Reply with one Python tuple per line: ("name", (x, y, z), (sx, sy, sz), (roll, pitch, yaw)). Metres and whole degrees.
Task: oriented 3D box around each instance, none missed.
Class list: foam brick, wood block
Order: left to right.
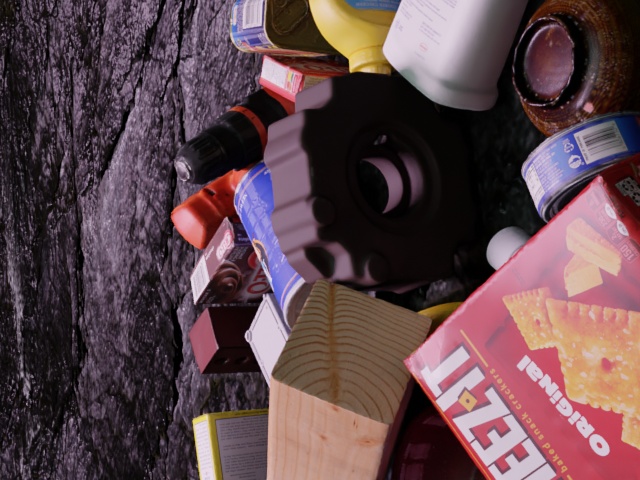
("foam brick", (-0.086, 0.103, 1.101), (0.053, 0.078, 0.051), (-54, 45, 45))
("wood block", (0.017, 0.133, 0.811), (0.206, 0.090, 0.090), (95, -161, -55))

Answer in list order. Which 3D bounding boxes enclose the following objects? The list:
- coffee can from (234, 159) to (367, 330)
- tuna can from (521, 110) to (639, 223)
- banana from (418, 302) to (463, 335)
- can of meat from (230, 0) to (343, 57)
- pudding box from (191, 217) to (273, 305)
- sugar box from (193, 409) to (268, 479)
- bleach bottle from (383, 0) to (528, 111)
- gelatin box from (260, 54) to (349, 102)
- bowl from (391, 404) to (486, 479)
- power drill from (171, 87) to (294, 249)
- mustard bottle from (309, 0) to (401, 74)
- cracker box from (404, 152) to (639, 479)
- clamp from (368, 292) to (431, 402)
("coffee can", (-0.006, 0.001, 0.941), (0.103, 0.102, 0.140), (-63, 40, 38))
("tuna can", (0.171, -0.043, 0.660), (0.086, 0.086, 0.034), (-47, 53, 49))
("banana", (0.124, 0.080, 0.766), (0.198, 0.037, 0.069), (25, 98, 48))
("can of meat", (-0.022, -0.197, 0.970), (0.084, 0.101, 0.057), (12, 100, 61))
("pudding box", (-0.069, 0.022, 1.060), (0.114, 0.089, 0.039), (-51, 46, 48))
("sugar box", (-0.067, 0.258, 1.054), (0.048, 0.093, 0.176), (-28, 66, 57))
("bleach bottle", (0.127, -0.225, 0.758), (0.103, 0.067, 0.251), (53, 131, 44))
("gelatin box", (0.003, -0.139, 0.939), (0.073, 0.089, 0.030), (37, 121, 53))
("bowl", (0.117, 0.198, 0.779), (0.162, 0.055, 0.162), (0, 90, 60))
("power drill", (-0.082, -0.066, 1.016), (0.057, 0.184, 0.188), (50, 144, 9))
("mustard bottle", (0.036, -0.211, 0.876), (0.058, 0.096, 0.191), (-25, 69, 57))
("cracker box", (0.166, 0.077, 0.635), (0.164, 0.071, 0.214), (55, 136, 16))
("clamp", (0.054, 0.119, 0.905), (0.120, 0.039, 0.172), (61, 145, 31))
